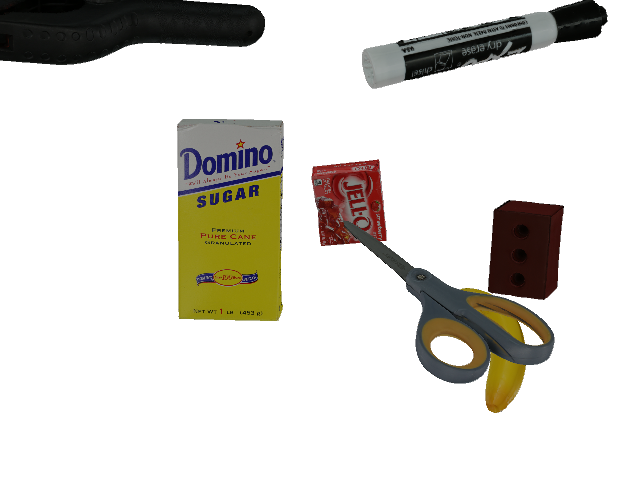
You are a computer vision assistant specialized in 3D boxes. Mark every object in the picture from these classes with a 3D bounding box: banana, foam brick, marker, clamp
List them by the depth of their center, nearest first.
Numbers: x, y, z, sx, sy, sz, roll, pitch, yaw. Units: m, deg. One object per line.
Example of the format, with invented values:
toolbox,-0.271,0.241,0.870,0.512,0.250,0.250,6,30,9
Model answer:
marker,0.079,-0.094,0.504,0.121,0.020,0.020,-15,3,-11
clamp,-0.133,-0.141,0.646,0.171,0.039,0.120,-10,31,-29
foam brick,0.182,0.008,0.943,0.053,0.078,0.051,7,16,23
banana,0.183,0.108,1.139,0.069,0.037,0.198,-24,35,4

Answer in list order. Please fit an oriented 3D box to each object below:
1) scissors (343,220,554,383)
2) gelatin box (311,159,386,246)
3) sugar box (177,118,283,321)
scissors,0.062,0.040,0.724,0.202,0.016,0.096,26,41,35
gelatin box,0.032,-0.040,1.152,0.073,0.089,0.030,-5,29,5
sugar box,-0.080,-0.018,0.949,0.093,0.176,0.048,0,14,1
